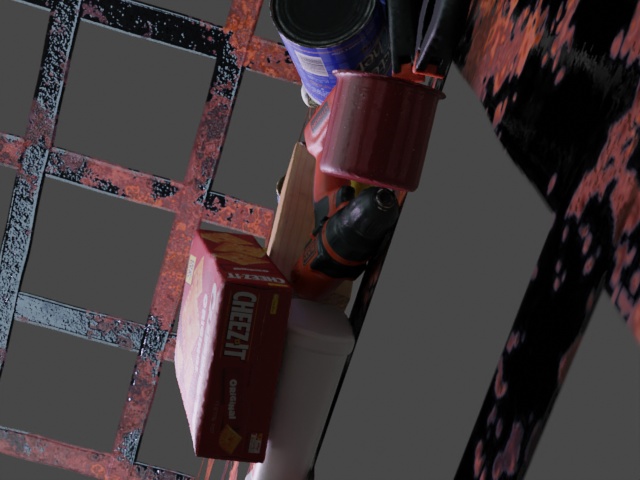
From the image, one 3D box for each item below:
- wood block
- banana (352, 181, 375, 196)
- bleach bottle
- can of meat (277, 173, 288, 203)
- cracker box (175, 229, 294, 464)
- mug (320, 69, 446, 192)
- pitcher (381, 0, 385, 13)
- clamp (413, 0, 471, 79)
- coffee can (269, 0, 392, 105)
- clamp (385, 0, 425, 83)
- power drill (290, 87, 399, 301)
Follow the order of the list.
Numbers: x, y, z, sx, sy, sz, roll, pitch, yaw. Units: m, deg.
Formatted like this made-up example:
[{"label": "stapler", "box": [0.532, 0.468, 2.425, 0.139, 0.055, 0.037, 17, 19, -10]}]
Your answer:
[{"label": "wood block", "box": [-0.008, 0.001, 1.160, 0.091, 0.090, 0.206, 110, 173, -47]}, {"label": "banana", "box": [0.043, -0.062, 1.100, 0.070, 0.037, 0.198, 149, 137, -83]}, {"label": "bleach bottle", "box": [-0.031, 0.188, 1.009, 0.102, 0.068, 0.251, -102, 26, -74]}, {"label": "can of meat", "box": [-0.010, -0.075, 1.419, 0.102, 0.057, 0.084, -41, -3, -7]}, {"label": "cracker box", "box": [-0.089, 0.092, 1.015, 0.214, 0.072, 0.164, -133, 51, -73]}, {"label": "mug", "box": [0.045, -0.086, 0.862, 0.117, 0.093, 0.081, -148, 70, -84]}, {"label": "pitcher", "box": [0.033, -0.340, 1.190, 0.243, 0.145, 0.149, -101, 18, -46]}, {"label": "clamp", "box": [0.108, -0.222, 0.871, 0.120, 0.039, 0.172, -84, 11, -65]}, {"label": "coffee can", "box": [0.016, -0.201, 1.044, 0.140, 0.103, 0.103, 56, -134, -68]}, {"label": "clamp", "box": [0.083, -0.213, 1.016, 0.164, 0.036, 0.210, 71, -165, -53]}, {"label": "power drill", "box": [0.024, -0.054, 1.007, 0.185, 0.057, 0.187, 133, 148, -54]}]
